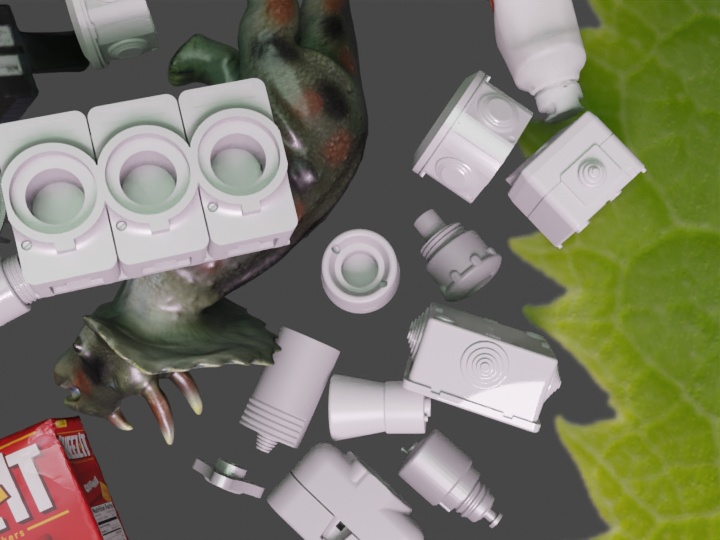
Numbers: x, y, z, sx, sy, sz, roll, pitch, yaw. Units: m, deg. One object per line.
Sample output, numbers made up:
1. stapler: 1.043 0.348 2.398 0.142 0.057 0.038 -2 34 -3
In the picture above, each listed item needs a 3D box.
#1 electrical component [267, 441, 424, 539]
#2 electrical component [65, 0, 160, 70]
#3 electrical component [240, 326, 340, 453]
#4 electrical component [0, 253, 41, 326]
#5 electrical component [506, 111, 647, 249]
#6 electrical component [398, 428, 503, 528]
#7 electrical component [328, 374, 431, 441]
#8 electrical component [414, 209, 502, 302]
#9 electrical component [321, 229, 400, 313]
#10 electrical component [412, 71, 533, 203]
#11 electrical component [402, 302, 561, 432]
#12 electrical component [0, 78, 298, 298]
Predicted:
1. electrical component: -0.006 0.159 0.705 0.095 0.053 0.059 43 86 5
2. electrical component: -0.172 -0.181 0.737 0.051 0.080 0.080 -15 83 -6
3. electrical component: -0.049 0.083 0.720 0.043 0.043 0.081 23 84 4
4. electrical component: -0.236 0.009 0.733 0.062 0.043 0.043 -28 84 -4
5. electrical component: 0.139 -0.062 0.708 0.062 0.096 0.061 -42 84 -4
6. electrical component: 0.061 0.140 0.713 0.078 0.040 0.040 41 86 5
7. electrical component: 0.014 0.091 0.715 0.065 0.044 0.044 -1 83 6
8. electrical component: 0.062 -0.013 0.730 0.048 0.048 0.062 -37 76 -3
9. electrical component: 0.000 0.000 0.727 0.055 0.047 0.055 0 83 1
10. electrical component: 0.074 -0.089 0.721 0.051 0.080 0.080 34 85 -1
11. electrical component: 0.078 0.059 0.694 0.100 0.099 0.048 18 97 3
12. electrical component: -0.119 -0.046 0.606 0.150 0.062 0.089 -13 83 -12
